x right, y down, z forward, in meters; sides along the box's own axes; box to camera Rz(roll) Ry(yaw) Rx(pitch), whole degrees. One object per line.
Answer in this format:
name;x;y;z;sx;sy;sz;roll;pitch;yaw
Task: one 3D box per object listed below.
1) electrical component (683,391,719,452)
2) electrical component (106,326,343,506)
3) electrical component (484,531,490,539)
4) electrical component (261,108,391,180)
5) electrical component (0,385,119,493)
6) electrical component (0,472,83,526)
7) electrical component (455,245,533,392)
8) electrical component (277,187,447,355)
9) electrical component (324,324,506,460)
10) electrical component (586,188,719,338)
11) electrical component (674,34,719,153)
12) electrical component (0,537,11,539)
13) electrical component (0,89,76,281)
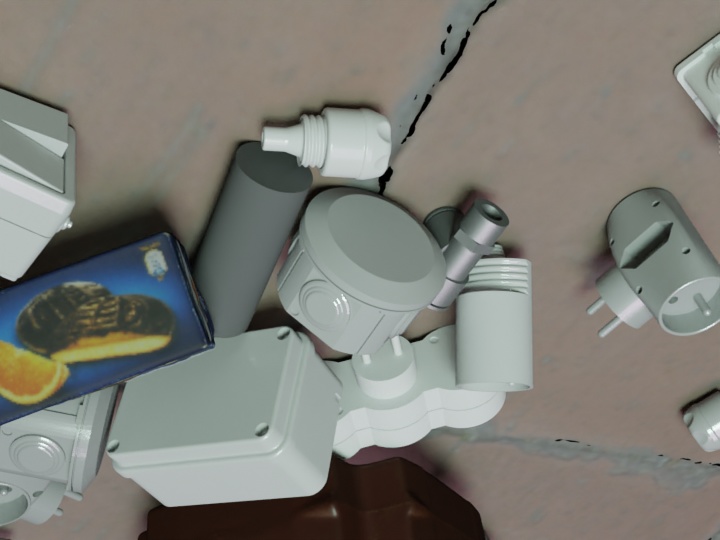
electrical component;0.258;0.098;0.747;0.061;0.035;0.035;-35;131;14
electrical component;-0.074;0.081;0.593;0.113;0.078;0.057;-10;139;25
electrical component;0.089;0.224;0.792;0.040;0.078;0.040;-15;128;-19
electrical component;-0.017;-0.063;0.527;0.061;0.035;0.035;2;131;-13
electrical component;-0.162;0.078;0.586;0.051;0.080;0.080;12;129;-8
electrical component;-0.205;0.129;0.647;0.077;0.044;0.079;-38;131;20
electrical component;0.076;0.026;0.607;0.043;0.081;0.043;1;167;0
electrical component;0.000;0.000;0.559;0.080;0.080;0.051;12;133;-24
electrical component;0.016;0.063;0.639;0.138;0.052;0.073;-15;133;-1
electrical component;0.161;0.006;0.607;0.043;0.077;0.079;27;120;-34
electrical component;0.226;-0.092;0.553;0.100;0.048;0.100;-38;130;19
electrical component;-0.253;0.173;0.681;0.061;0.035;0.035;17;126;-30
electrical component;-0.168;-0.045;0.484;0.096;0.061;0.061;26;121;-33
